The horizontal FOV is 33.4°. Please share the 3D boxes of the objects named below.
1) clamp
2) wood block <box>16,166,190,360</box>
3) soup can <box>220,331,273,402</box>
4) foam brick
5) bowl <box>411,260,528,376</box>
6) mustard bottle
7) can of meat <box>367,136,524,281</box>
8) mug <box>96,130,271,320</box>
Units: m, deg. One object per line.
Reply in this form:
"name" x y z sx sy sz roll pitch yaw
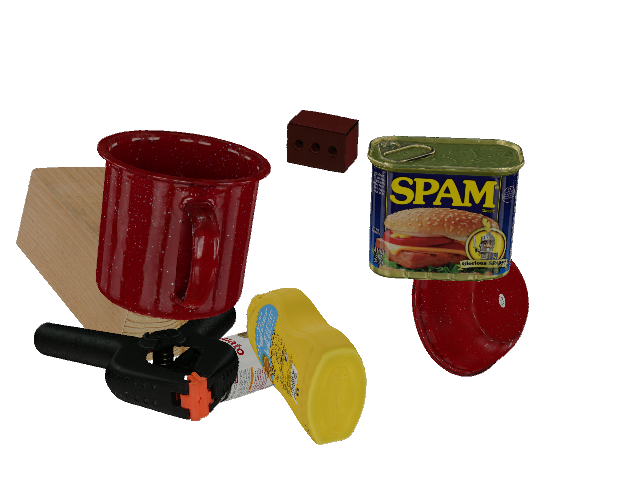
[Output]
"clamp" -0.109 0.084 0.796 0.164 0.036 0.210 -10 14 -27
"wood block" -0.199 0.018 1.019 0.090 0.091 0.206 -4 34 -43
"soup can" -0.084 0.136 1.178 0.102 0.068 0.069 -11 8 -44
"foam brick" 0.003 -0.121 1.299 0.078 0.053 0.051 12 31 18
"bowl" 0.175 0.066 1.152 0.161 0.162 0.055 0 -6 -40
"mustard bottle" -0.024 0.098 0.980 0.058 0.096 0.192 -9 26 -22
"can of meat" 0.082 -0.021 0.719 0.102 0.084 0.057 3 24 4
"mug" -0.074 -0.004 0.572 0.093 0.081 0.117 1 21 -23
